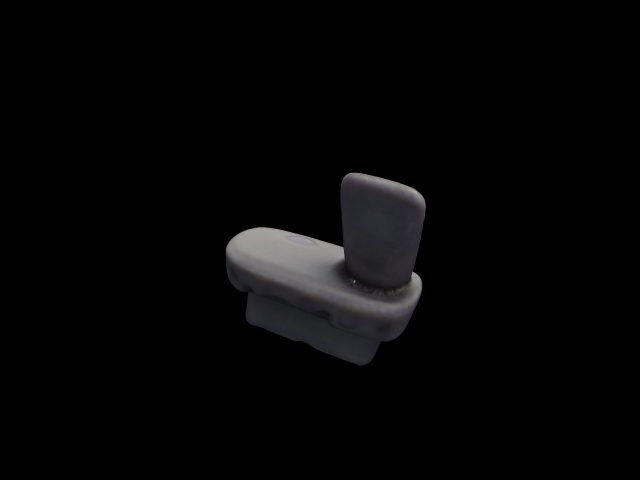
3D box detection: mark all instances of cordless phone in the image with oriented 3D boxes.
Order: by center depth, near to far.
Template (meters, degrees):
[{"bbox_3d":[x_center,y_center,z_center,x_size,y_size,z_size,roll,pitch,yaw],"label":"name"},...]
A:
[{"bbox_3d":[0.004,0.001,0.400,0.147,0.185,0.094,14,58,10],"label":"cordless phone"}]
